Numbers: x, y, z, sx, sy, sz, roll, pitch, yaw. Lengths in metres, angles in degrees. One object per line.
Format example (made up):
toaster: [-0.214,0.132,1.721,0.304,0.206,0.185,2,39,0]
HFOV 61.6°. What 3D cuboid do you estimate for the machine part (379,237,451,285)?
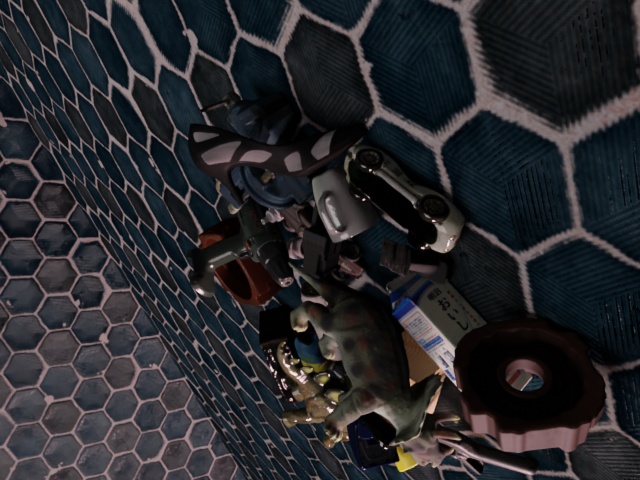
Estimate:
machine part: [0.133,0.031,0.755,0.084,0.138,0.039,37,103,35]

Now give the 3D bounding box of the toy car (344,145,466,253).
toy car: [0.110,-0.059,0.743,0.202,0.056,0.073,42,148,25]

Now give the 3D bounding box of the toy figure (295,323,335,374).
toy figure: [-0.013,0.257,1.247,0.089,0.082,0.179,53,167,45]

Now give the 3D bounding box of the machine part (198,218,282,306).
machine part: [-0.186,0.049,1.271,0.201,0.087,0.201,-2,118,56]

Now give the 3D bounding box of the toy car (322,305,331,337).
toy car: [0.084,0.169,0.987,0.161,0.109,0.103,46,134,-4]

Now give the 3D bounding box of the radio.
radio: [-0.084,0.288,1.331,0.131,0.073,0.229,-98,-10,-59]

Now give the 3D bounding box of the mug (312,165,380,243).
mug: [0.026,-0.055,0.822,0.081,0.109,0.107,-24,94,39]

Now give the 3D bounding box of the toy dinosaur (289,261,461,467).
toy dinosaur: [0.075,0.173,0.855,0.131,0.192,0.405,20,-136,-63]

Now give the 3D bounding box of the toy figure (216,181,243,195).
toy figure: [-0.181,-0.119,1.112,0.154,0.058,0.064,-10,75,60]

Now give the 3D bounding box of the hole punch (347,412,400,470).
hole punch: [0.114,0.383,1.064,0.116,0.142,0.092,51,126,43]

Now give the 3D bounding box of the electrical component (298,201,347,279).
electrical component: [0.009,-0.004,0.887,0.048,0.075,0.119,22,110,28]

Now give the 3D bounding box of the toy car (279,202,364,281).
toy car: [-0.002,-0.003,0.976,0.202,0.053,0.089,46,147,16]

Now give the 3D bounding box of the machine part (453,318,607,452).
machine part: [0.253,0.175,0.664,0.180,0.179,0.055,27,145,40]

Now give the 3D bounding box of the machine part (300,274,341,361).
machine part: [0.021,0.158,1.089,0.079,0.079,0.242,15,134,49]

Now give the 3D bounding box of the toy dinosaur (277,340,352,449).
toy dinosaur: [0.020,0.353,1.184,0.199,0.105,0.470,-24,131,29]

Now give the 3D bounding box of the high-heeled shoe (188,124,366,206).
high-heeled shoe: [-0.069,-0.152,0.783,0.145,0.249,0.086,63,-171,-2]

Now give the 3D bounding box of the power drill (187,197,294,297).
power drill: [-0.163,0.034,1.069,0.086,0.207,0.232,32,-149,-49]

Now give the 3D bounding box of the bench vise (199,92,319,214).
bench vise: [-0.114,-0.128,0.916,0.223,0.129,0.240,41,136,-9]
